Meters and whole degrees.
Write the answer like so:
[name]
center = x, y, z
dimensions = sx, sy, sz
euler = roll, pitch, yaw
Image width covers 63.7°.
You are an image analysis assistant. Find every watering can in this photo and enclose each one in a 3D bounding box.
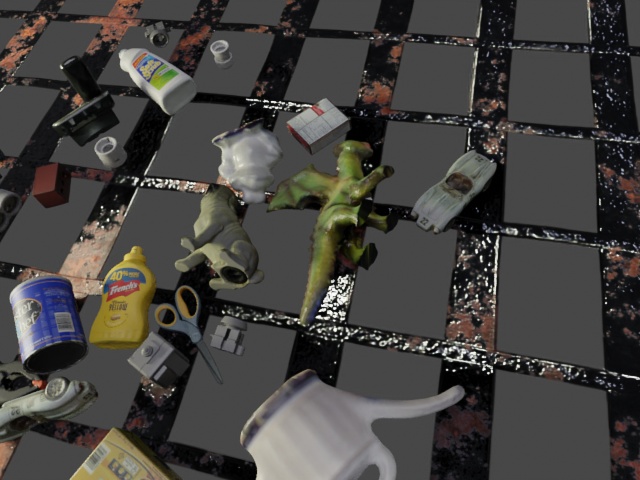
[watering can]
center = 0.029, 0.283, 0.761
dimensions = 0.351, 0.102, 0.227
euler = -41, 63, -14

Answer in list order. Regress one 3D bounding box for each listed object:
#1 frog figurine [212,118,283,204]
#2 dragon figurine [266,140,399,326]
[frog figurine]
center = -0.138, -0.154, 1.062
dimensions = 0.138, 0.122, 0.159
euler = -22, 95, -15
[dragon figurine]
center = 0.003, -0.050, 0.985
dimensions = 0.244, 0.119, 0.416
euler = 19, 61, 37
